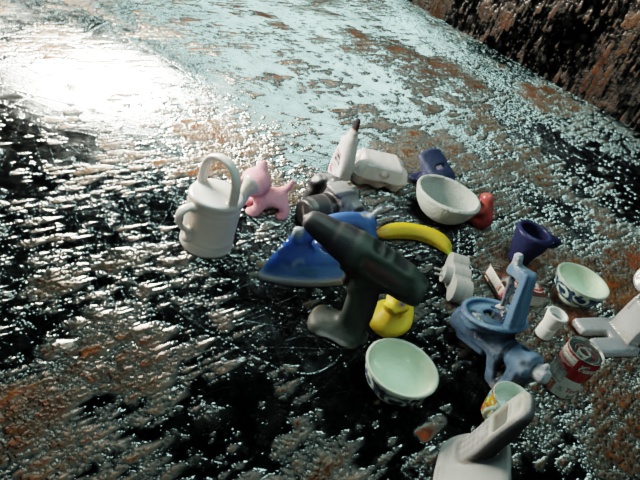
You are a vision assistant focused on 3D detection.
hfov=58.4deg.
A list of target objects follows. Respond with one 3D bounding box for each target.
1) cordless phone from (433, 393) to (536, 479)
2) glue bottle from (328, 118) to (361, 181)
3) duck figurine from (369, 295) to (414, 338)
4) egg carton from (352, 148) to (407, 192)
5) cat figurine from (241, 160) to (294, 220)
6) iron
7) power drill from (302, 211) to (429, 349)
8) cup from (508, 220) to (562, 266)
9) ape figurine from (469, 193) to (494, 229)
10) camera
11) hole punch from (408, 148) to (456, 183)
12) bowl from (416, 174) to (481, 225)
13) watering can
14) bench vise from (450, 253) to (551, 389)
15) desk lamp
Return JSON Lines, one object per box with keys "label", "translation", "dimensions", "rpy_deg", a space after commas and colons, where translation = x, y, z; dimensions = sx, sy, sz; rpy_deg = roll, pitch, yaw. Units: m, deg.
{"label": "cordless phone", "translation": [0.227, 0.296, 0.770], "dimensions": [0.094, 0.185, 0.148], "rpy_deg": [23, 35, 3]}
{"label": "glue bottle", "translation": [0.065, -0.218, 1.387], "dimensions": [0.037, 0.173, 0.078], "rpy_deg": [0, 40, -27]}
{"label": "duck figurine", "translation": [0.142, 0.121, 1.048], "dimensions": [0.077, 0.086, 0.105], "rpy_deg": [39, 38, 24]}
{"label": "egg carton", "translation": [0.149, -0.179, 1.469], "dimensions": [0.150, 0.069, 0.107], "rpy_deg": [10, 36, -16]}
{"label": "cat figurine", "translation": [-0.114, -0.109, 1.196], "dimensions": [0.128, 0.118, 0.067], "rpy_deg": [4, 38, -23]}
{"label": "iron", "translation": [0.010, 0.004, 1.088], "dimensions": [0.259, 0.141, 0.118], "rpy_deg": [-9, 44, -36]}
{"label": "power drill", "translation": [0.053, 0.075, 0.956], "dimensions": [0.229, 0.208, 0.076], "rpy_deg": [22, 35, 2]}
{"label": "cup", "translation": [0.505, 0.017, 1.368], "dimensions": [0.118, 0.095, 0.091], "rpy_deg": [14, 35, -10]}
{"label": "ape figurine", "translation": [0.411, -0.081, 1.453], "dimensions": [0.078, 0.092, 0.076], "rpy_deg": [-13, 47, -39]}
{"label": "camera", "translation": [0.009, -0.085, 1.243], "dimensions": [0.137, 0.101, 0.142], "rpy_deg": [-14, 48, -40]}
{"label": "hole punch", "translation": [0.312, -0.186, 1.543], "dimensions": [0.101, 0.091, 0.109], "rpy_deg": [40, 39, 26]}
{"label": "bowl", "translation": [0.308, -0.088, 1.425], "dimensions": [0.167, 0.075, 0.167], "rpy_deg": [14, 35, -10]}
{"label": "watering can", "translation": [-0.187, -0.073, 1.044], "dimensions": [0.101, 0.194, 0.173], "rpy_deg": [25, 35, 6]}
{"label": "bench vise", "translation": [0.343, 0.144, 1.005], "dimensions": [0.207, 0.220, 0.122], "rpy_deg": [41, 40, 26]}
{"label": "desk lamp", "translation": [0.676, 0.141, 1.187], "dimensions": [0.204, 0.213, 0.117], "rpy_deg": [2, 39, -25]}
